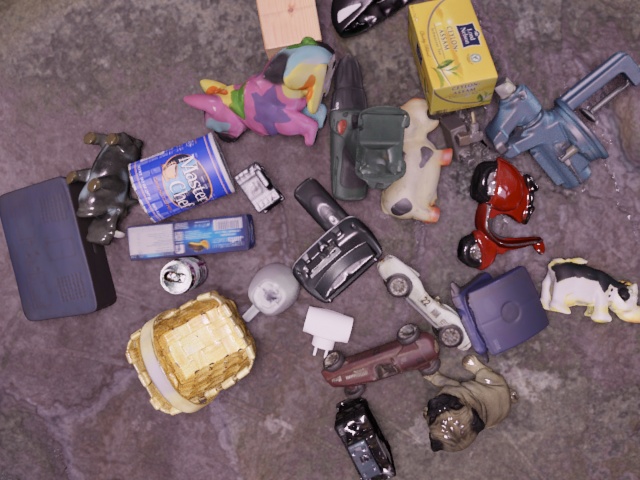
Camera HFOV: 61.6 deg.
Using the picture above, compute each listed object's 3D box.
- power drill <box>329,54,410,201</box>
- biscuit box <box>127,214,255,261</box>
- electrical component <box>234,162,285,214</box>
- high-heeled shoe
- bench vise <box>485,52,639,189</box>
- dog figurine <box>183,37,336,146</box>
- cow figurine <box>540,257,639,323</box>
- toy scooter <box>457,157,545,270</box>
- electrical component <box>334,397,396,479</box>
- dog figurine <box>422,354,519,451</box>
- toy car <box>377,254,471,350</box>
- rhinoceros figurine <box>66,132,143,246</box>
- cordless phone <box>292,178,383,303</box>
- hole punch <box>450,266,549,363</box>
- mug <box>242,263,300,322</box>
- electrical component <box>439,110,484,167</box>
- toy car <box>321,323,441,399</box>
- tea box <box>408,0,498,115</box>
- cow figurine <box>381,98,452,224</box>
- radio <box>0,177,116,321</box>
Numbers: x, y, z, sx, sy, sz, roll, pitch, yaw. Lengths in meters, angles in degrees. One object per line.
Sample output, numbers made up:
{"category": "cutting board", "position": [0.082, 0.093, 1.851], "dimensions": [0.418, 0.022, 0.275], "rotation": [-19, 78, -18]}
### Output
{"category": "power drill", "position": [0.059, -0.165, 0.806], "dimensions": [0.086, 0.207, 0.231], "rotation": [-3, 105, -19]}
{"category": "biscuit box", "position": [-0.212, -0.005, 0.898], "dimensions": [0.203, 0.063, 0.059], "rotation": [-5, 92, 3]}
{"category": "electrical component", "position": [-0.097, -0.083, 0.860], "dimensions": [0.048, 0.119, 0.075], "rotation": [-35, 94, 4]}
{"category": "high-heeled shoe", "position": [0.140, -0.384, 0.837], "dimensions": [0.249, 0.086, 0.145], "rotation": [5, 73, 20]}
{"category": "bench vise", "position": [0.383, -0.201, 0.819], "dimensions": [0.240, 0.129, 0.223], "rotation": [-40, 99, 22]}
{"category": "dog figurine", "position": [-0.096, -0.232, 0.840], "dimensions": [0.219, 0.108, 0.191], "rotation": [12, 131, 3]}
{"category": "cow figurine", "position": [0.449, 0.083, 0.871], "dimensions": [0.167, 0.068, 0.098], "rotation": [9, 88, 1]}
{"category": "toy scooter", "position": [0.304, -0.036, 0.866], "dimensions": [0.135, 0.075, 0.183], "rotation": [10, 97, 2]}
{"category": "electrical component", "position": [0.072, 0.324, 0.869], "dimensions": [0.058, 0.134, 0.115], "rotation": [-29, 90, 4]}
{"category": "dog figurine", "position": [0.242, 0.265, 0.829], "dimensions": [0.172, 0.190, 0.121], "rotation": [-13, 93, 2]}
{"category": "toy car", "position": [0.172, 0.103, 0.880], "dimensions": [0.202, 0.073, 0.056], "rotation": [44, 95, 0]}
{"category": "rhinoceros figurine", "position": [-0.349, -0.087, 0.883], "dimensions": [0.073, 0.112, 0.190], "rotation": [7, 80, 25]}
{"category": "cordless phone", "position": [-0.002, -0.002, 0.891], "dimensions": [0.146, 0.088, 0.184], "rotation": [-42, 79, 5]}
{"category": "hole punch", "position": [0.282, 0.109, 0.842], "dimensions": [0.116, 0.092, 0.142], "rotation": [-27, 97, -38]}
{"category": "mug", "position": [-0.087, 0.090, 0.876], "dimensions": [0.109, 0.107, 0.081], "rotation": [-40, 89, 2]}
{"category": "electrical component", "position": [0.225, -0.170, 0.854], "dimensions": [0.045, 0.102, 0.078], "rotation": [-24, 118, 6]}
{"category": "toy car", "position": [0.097, 0.203, 0.871], "dimensions": [0.202, 0.053, 0.089], "rotation": [-24, 120, 18]}
{"category": "tea box", "position": [0.199, -0.285, 0.826], "dimensions": [0.098, 0.068, 0.169], "rotation": [-12, 65, 2]}
{"category": "cow figurine", "position": [0.143, -0.130, 0.866], "dimensions": [0.127, 0.085, 0.194], "rotation": [9, 95, -4]}
{"category": "radio", "position": [-0.444, 0.017, 0.907], "dimensions": [0.131, 0.073, 0.229], "rotation": [-13, 91, 4]}
